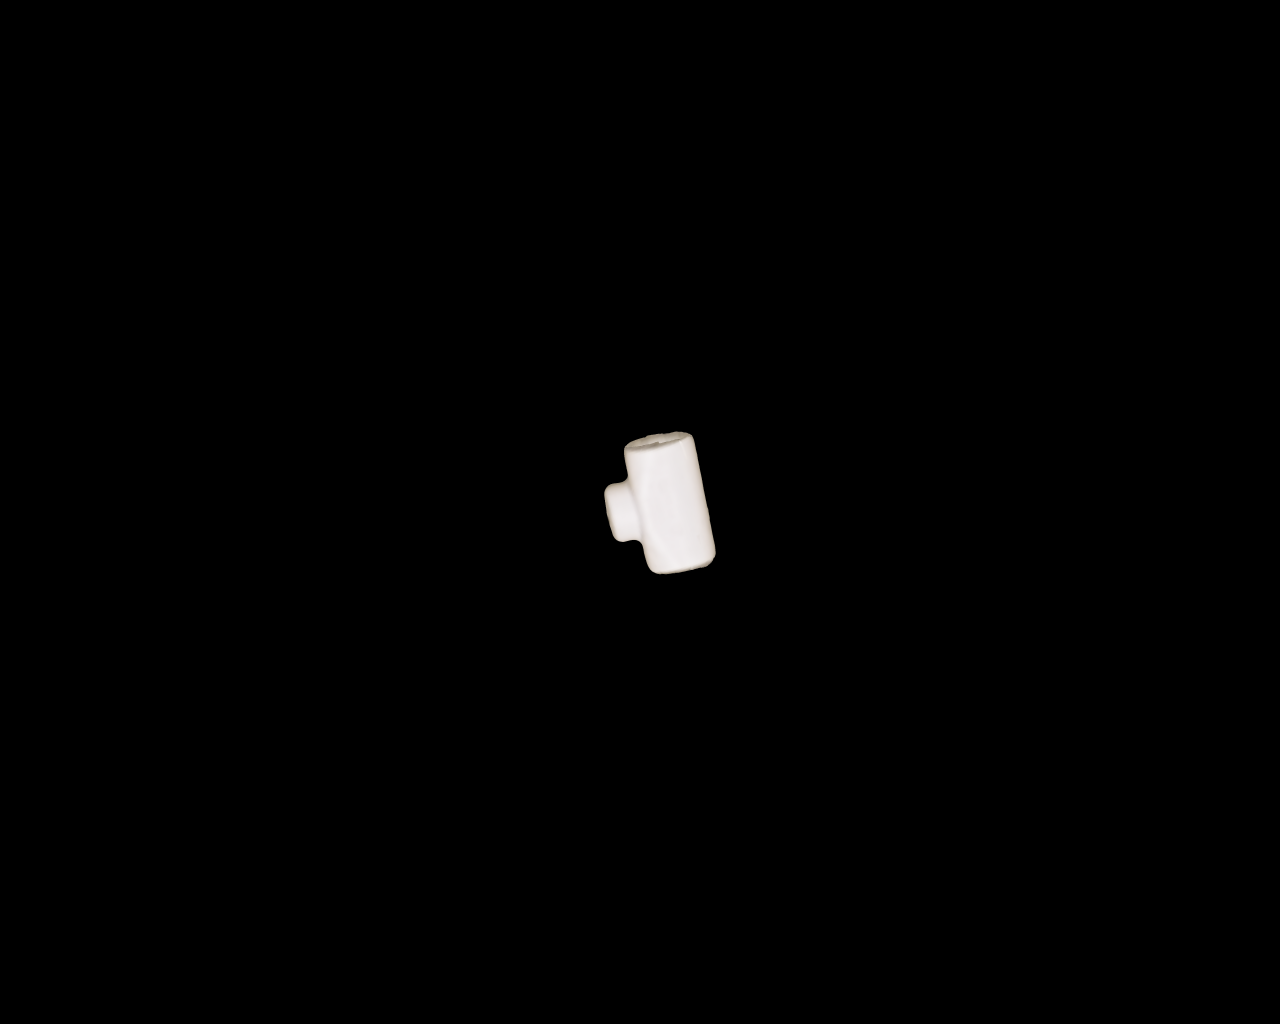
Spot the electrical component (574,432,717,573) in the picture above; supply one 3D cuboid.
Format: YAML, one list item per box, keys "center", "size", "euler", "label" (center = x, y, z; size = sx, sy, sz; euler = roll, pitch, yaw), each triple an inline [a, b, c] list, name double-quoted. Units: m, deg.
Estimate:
- center: [0.001, -0.003, 0.650]
  size: [0.079, 0.077, 0.044]
  euler: [-11, 11, 2]
  label: "electrical component"
